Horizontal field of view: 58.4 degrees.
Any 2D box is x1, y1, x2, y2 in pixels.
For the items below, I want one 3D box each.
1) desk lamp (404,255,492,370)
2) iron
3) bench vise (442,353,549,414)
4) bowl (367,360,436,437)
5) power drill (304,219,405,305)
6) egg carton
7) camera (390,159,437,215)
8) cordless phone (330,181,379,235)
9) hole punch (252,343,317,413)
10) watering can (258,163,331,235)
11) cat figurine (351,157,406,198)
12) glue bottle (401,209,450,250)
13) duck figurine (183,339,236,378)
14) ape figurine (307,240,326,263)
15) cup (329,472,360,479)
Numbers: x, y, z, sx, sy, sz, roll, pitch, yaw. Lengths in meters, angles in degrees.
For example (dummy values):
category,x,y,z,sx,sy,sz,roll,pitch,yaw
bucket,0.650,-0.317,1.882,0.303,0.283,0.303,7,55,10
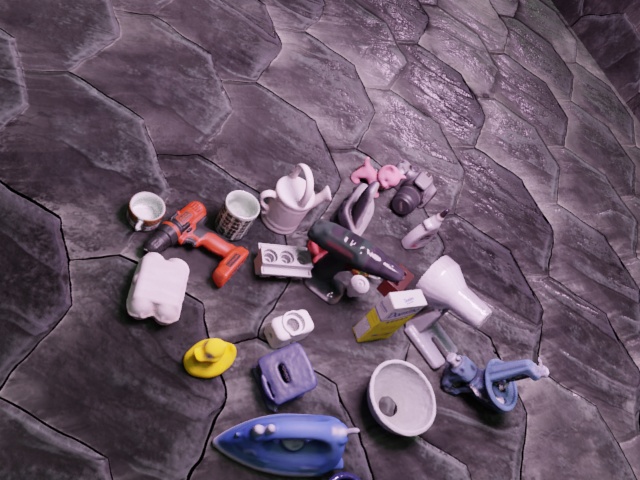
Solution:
category,x,y,z,sx,sy,sz,roll,pitch,yaw
desk lamp,0.296,0.168,1.361,0.118,0.213,0.203,-27,74,-39
iron,-0.058,0.370,1.073,0.259,0.141,0.118,10,55,-23
bench vise,0.396,0.320,1.309,0.208,0.219,0.121,16,53,-19
bowl,0.166,0.353,1.254,0.168,0.074,0.167,15,53,-20
power drill,0.056,0.059,1.303,0.229,0.208,0.076,37,49,-2
egg carton,-0.326,0.097,1.156,0.107,0.069,0.150,16,53,-19
camera,0.250,-0.145,1.622,0.143,0.100,0.137,41,49,2
cordless phone,0.117,-0.101,1.462,0.094,0.184,0.148,34,49,-5
hole punch,-0.072,0.277,1.161,0.101,0.091,0.108,-13,66,-35
watering can,-0.057,-0.107,1.362,0.173,0.193,0.101,-24,73,-38
cat figurine,0.167,-0.183,1.590,0.128,0.117,0.067,36,49,-3
glue bottle,0.289,-0.033,1.519,0.078,0.173,0.037,-11,65,-34
duck figurine,-0.209,0.222,1.126,0.105,0.086,0.077,-8,63,-33
ape figurine,0.013,0.005,1.393,0.078,0.092,0.076,4,57,-27
cup,0.021,0.486,1.069,0.118,0.094,0.092,25,50,-12
